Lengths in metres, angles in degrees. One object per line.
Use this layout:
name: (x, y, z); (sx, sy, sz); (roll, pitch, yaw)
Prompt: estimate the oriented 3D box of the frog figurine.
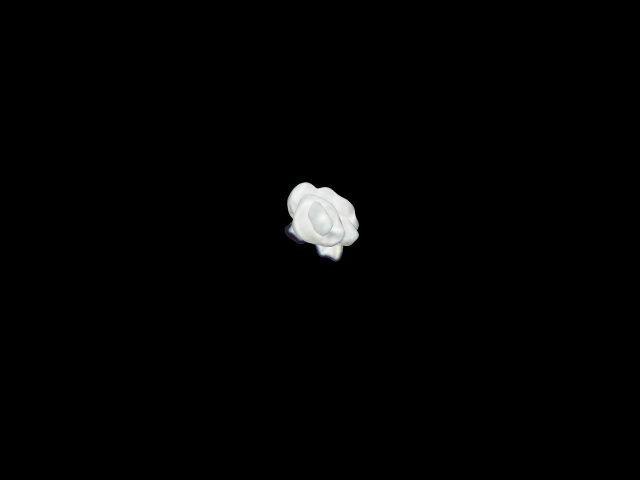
frog figurine: (0.003, -0.043, 0.850); (0.123, 0.139, 0.156); (-37, -18, -14)
